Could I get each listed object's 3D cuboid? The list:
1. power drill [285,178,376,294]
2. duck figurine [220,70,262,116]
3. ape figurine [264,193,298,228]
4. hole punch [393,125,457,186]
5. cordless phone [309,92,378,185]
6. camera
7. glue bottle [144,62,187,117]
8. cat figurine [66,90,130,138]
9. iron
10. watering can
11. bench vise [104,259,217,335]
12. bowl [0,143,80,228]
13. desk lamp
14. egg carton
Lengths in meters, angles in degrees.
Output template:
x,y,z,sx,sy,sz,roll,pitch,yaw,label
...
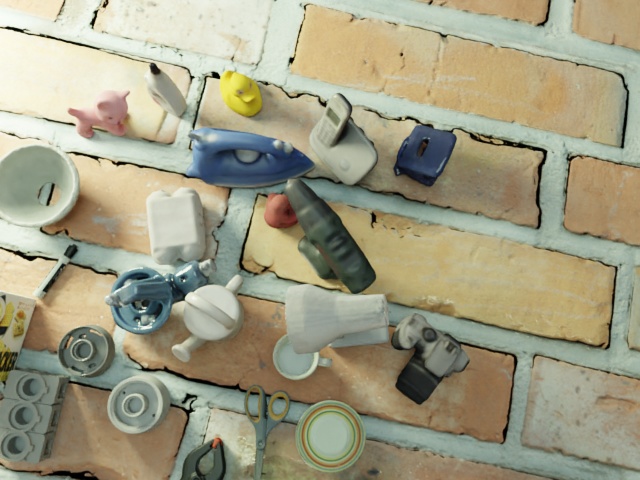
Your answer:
x,y,z,sx,sy,sz,roll,pitch,yaw,label
0.010,0.004,1.062,0.076,0.208,0.229,-38,84,-10,power drill
-0.164,-0.313,1.173,0.077,0.086,0.104,-39,84,-10,duck figurine
-0.077,-0.063,1.128,0.076,0.092,0.078,-31,83,-9,ape figurine
0.213,-0.177,1.172,0.101,0.091,0.109,26,78,1,hole punch
0.053,-0.198,1.116,0.094,0.185,0.147,-42,84,-10,cordless phone
0.193,0.231,1.086,0.143,0.101,0.137,38,79,4,camera
-0.309,-0.302,1.115,0.078,0.173,0.037,31,78,2,glue bottle
-0.429,-0.254,1.125,0.128,0.117,0.067,-7,79,-6,cat figurine
-0.134,-0.175,1.120,0.258,0.141,0.119,2,79,-4,iron
-0.195,0.139,1.027,0.101,0.194,0.173,13,78,-1,watering can
-0.294,0.080,1.018,0.121,0.219,0.207,44,79,5,bench vise
-0.540,-0.097,1.108,0.167,0.074,0.167,1,79,-4,bowl
0.037,0.139,1.035,0.203,0.213,0.118,-5,79,-5,desk lamp
-0.279,-0.028,1.117,0.107,0.069,0.150,-9,80,-6,egg carton
